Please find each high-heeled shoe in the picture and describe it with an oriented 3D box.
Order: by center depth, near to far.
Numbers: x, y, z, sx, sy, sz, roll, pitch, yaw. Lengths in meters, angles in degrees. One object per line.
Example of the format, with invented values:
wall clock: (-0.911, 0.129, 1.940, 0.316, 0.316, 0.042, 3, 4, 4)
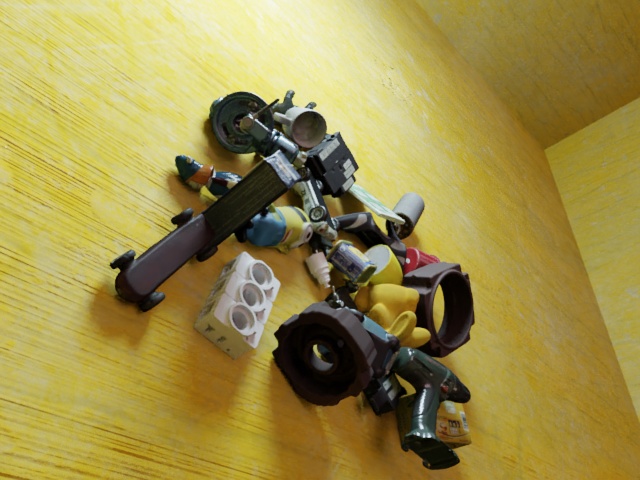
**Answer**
high-heeled shoe: (0.116, 0.011, 1.272, 0.248, 0.086, 0.145, -1, 82, -43)

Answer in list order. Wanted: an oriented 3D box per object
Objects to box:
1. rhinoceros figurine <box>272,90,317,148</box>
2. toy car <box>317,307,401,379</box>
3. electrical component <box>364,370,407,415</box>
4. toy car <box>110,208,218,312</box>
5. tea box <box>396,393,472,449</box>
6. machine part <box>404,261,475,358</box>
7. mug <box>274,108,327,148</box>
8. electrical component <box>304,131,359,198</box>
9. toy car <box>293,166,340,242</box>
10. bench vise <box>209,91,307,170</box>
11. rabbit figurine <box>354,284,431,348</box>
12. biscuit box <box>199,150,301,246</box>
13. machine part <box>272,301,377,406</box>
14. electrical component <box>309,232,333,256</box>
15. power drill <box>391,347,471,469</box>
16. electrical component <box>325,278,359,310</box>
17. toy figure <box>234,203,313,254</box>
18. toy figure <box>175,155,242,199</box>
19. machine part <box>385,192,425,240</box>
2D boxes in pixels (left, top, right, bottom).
rhinoceros figurine: (-0.035, -0.275, 1.286, 0.190, 0.073, 0.112, 26, 45, -39)
toy car: (0.067, 0.190, 1.023, 0.161, 0.103, 0.109, 27, 88, -16)
electrical component: (0.120, 0.303, 1.060, 0.075, 0.048, 0.119, 59, 35, 1)
toy car: (-0.234, 0.025, 0.821, 0.089, 0.053, 0.202, 55, 38, -14)
tea box: (0.239, 0.383, 1.131, 0.169, 0.068, 0.098, 24, 46, -38)
machine part: (0.280, 0.162, 1.266, 0.201, 0.087, 0.201, -15, 98, -43)
mug: (-0.053, -0.252, 1.173, 0.109, 0.080, 0.107, 7, 17, -24)
electrical component: (0.027, -0.166, 1.250, 0.115, 0.058, 0.134, -45, 118, -31)
toy car: (-0.014, -0.079, 1.149, 0.073, 0.056, 0.202, 41, 23, -52)
bench vise: (-0.120, -0.203, 1.042, 0.223, 0.129, 0.241, 44, 0, -10)
rabbit figurine: (0.147, 0.187, 1.119, 0.121, 0.162, 0.173, 50, 51, -34)
biscuit box: (-0.126, -0.064, 0.891, 0.062, 0.203, 0.059, 52, 31, -8)
machine part: (0.008, 0.190, 0.903, 0.179, 0.179, 0.056, 57, 32, -2)
electrical component: (-0.002, -0.004, 1.163, 0.063, 0.021, 0.094, 22, 46, -41)
power drill: (0.224, 0.323, 1.031, 0.232, 0.086, 0.207, 42, 42, -24)
electrical component: (0.047, 0.125, 1.107, 0.102, 0.045, 0.078, -26, 84, -56)
toy figure: (-0.087, -0.030, 1.027, 0.180, 0.082, 0.089, 5, 63, -48)
toy figure: (-0.189, -0.106, 0.961, 0.154, 0.064, 0.058, 21, 53, -18)
machine part: (0.233, -0.067, 1.457, 0.079, 0.079, 0.243, 54, 30, -7)
